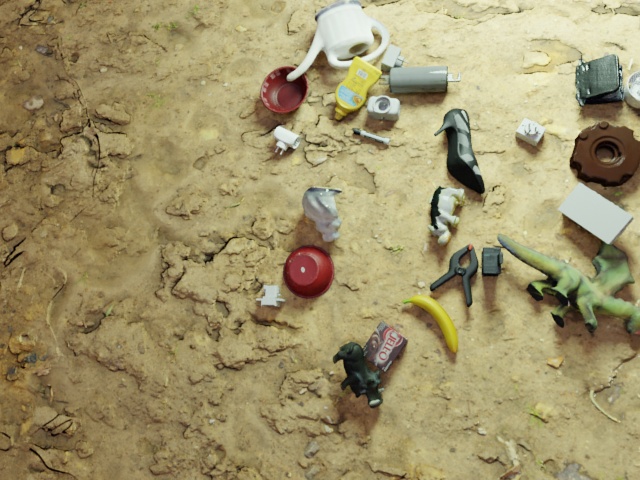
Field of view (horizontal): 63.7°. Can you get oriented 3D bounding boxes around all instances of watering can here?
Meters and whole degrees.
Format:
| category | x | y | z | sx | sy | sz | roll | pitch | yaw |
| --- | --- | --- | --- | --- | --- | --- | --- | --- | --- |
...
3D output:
| category | x | y | z | sx | sy | sz | roll | pitch | yaw |
| --- | --- | --- | --- | --- | --- | --- | --- | --- | --- |
| watering can | 0.039 | -0.629 | 1.615 | 0.348 | 0.103 | 0.227 | -16 | 77 | -1 |

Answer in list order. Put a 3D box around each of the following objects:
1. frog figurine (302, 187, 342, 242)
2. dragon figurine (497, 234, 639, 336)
| category | x | y | z | sx | sy | sz | roll | pitch | yaw |
| --- | --- | --- | --- | --- | --- | --- | --- | --- | --- |
| frog figurine | 0.005 | -0.076 | 1.518 | 0.137 | 0.122 | 0.159 | 6 | 90 | 49 |
| dragon figurine | 0.679 | 0.089 | 1.333 | 0.244 | 0.120 | 0.415 | -32 | 73 | -12 |
